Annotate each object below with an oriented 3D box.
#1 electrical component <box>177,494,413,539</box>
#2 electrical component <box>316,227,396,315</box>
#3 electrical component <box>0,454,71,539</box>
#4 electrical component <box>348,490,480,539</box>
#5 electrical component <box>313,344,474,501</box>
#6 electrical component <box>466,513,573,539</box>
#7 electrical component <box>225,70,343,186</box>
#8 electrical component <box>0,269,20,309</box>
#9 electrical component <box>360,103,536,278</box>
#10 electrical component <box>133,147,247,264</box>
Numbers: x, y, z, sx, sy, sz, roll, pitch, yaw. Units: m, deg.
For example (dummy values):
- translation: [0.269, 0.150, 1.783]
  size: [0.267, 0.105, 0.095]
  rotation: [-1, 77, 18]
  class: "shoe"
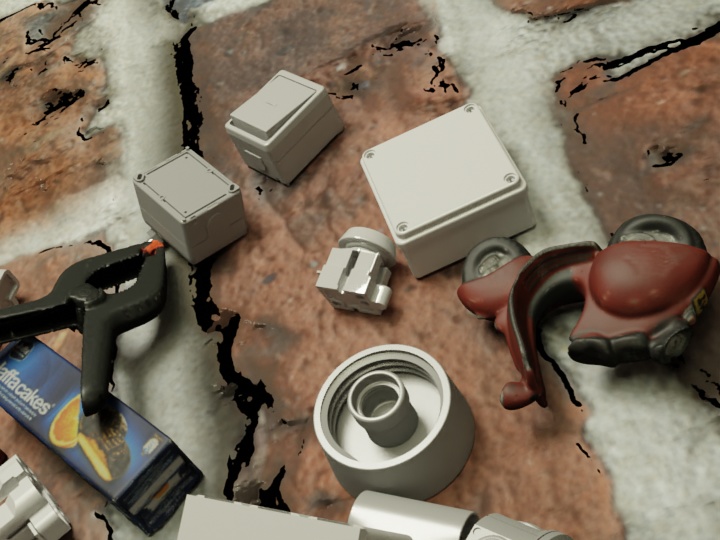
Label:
- translation: [-0.045, 0.196, 0.666]
  size: [0.150, 0.062, 0.089]
  rotation: [-1, 73, 40]
  class: "electrical component"
- translation: [0.000, 0.000, 0.846]
  size: [0.066, 0.048, 0.055]
  rotation: [8, 65, 28]
  class: "electrical component"
- translation: [-0.259, 0.183, 0.800]
  size: [0.057, 0.058, 0.078]
  rotation: [-39, 49, -14]
  class: "electrical component"
- translation: [0.029, 0.185, 0.685]
  size: [0.077, 0.043, 0.079]
  rotation: [6, 56, 27]
  class: "electrical component"
- translation: [0.020, 0.102, 0.745]
  size: [0.108, 0.060, 0.108]
  rotation: [-12, 50, 14]
  class: "electrical component"
- translation: [0.091, 0.187, 0.634]
  size: [0.051, 0.080, 0.080]
  rotation: [15, 60, 38]
  class: "electrical component"
- translation: [-0.065, -0.136, 0.972]
  size: [0.062, 0.061, 0.096]
  rotation: [29, 68, 37]
  class: "electrical component"
- translation: [-0.348, 0.034, 0.957]
  size: [0.057, 0.058, 0.078]
  rotation: [4, 55, 22]
  class: "electrical component"
- translation: [0.069, -0.065, 0.860]
  size: [0.109, 0.056, 0.108]
  rotation: [-24, 48, 3]
  class: "electrical component"
- translation: [-0.151, -0.057, 0.941]
  size: [0.062, 0.061, 0.096]
  rotation: [-34, 52, -26]
  class: "electrical component"
